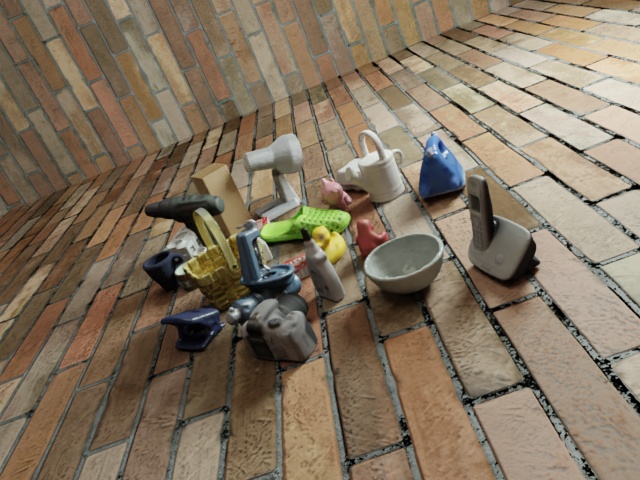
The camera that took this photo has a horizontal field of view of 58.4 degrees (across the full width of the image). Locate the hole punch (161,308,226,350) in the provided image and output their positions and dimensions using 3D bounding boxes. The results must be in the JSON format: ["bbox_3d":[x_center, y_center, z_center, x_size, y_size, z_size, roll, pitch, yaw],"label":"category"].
[{"bbox_3d":[-0.285,0.184,1.283,0.108,0.091,0.101,-6,31,33],"label":"hole punch"}]

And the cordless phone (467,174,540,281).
[{"bbox_3d":[0.326,-0.026,1.066,0.094,0.185,0.147,-29,26,-12],"label":"cordless phone"}]

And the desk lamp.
[{"bbox_3d":[-0.133,-0.196,1.753,0.203,0.214,0.117,-31,26,-15],"label":"desk lamp"}]

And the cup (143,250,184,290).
[{"bbox_3d":[-0.415,0.086,1.581,0.117,0.095,0.091,-17,26,13],"label":"cup"}]

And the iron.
[{"bbox_3d":[0.307,-0.213,1.499,0.118,0.142,0.258,-13,27,20],"label":"iron"}]

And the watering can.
[{"bbox_3d":[0.149,-0.202,1.550,0.100,0.194,0.173,3,36,43],"label":"watering can"}]

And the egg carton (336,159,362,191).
[{"bbox_3d":[0.121,-0.193,1.701,0.149,0.069,0.107,7,39,47],"label":"egg carton"}]

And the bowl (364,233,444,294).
[{"bbox_3d":[0.177,0.059,1.156,0.167,0.075,0.167,-19,26,10],"label":"bowl"}]

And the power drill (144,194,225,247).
[{"bbox_3d":[-0.364,-0.037,1.643,0.229,0.209,0.075,-16,26,15],"label":"power drill"}]

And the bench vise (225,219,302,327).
[{"bbox_3d":[-0.128,0.081,1.201,0.121,0.220,0.207,-13,27,21],"label":"bench vise"}]

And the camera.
[{"bbox_3d":[-0.071,0.160,1.138,0.142,0.101,0.137,-3,32,37],"label":"camera"}]

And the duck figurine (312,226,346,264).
[{"bbox_3d":[0.013,0.005,1.387,0.077,0.086,0.105,-2,33,37],"label":"duck figurine"}]

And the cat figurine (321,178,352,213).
[{"bbox_3d":[0.038,-0.129,1.589,0.067,0.118,0.128,-17,26,13],"label":"cat figurine"}]

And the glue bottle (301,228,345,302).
[{"bbox_3d":[-0.003,0.049,1.212,0.037,0.173,0.077,-36,28,-24],"label":"glue bottle"}]

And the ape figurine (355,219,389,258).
[{"bbox_3d":[0.113,-0.008,1.321,0.077,0.092,0.076,-1,33,39],"label":"ape figurine"}]
